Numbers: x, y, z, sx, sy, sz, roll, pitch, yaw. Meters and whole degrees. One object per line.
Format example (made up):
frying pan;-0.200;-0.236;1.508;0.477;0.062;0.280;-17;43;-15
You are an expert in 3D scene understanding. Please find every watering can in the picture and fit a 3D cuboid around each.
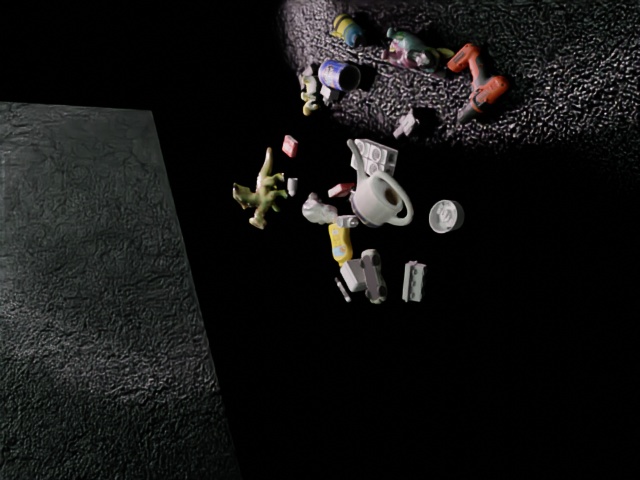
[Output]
watering can;0.180;-0.176;1.798;0.349;0.105;0.220;49;143;5

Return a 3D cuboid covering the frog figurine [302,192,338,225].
frog figurine;0.006;-0.107;2.129;0.162;0.123;0.134;50;167;30

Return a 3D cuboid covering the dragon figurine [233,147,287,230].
dragon figurine;-0.298;-0.245;2.467;0.120;0.244;0.414;-35;66;58
